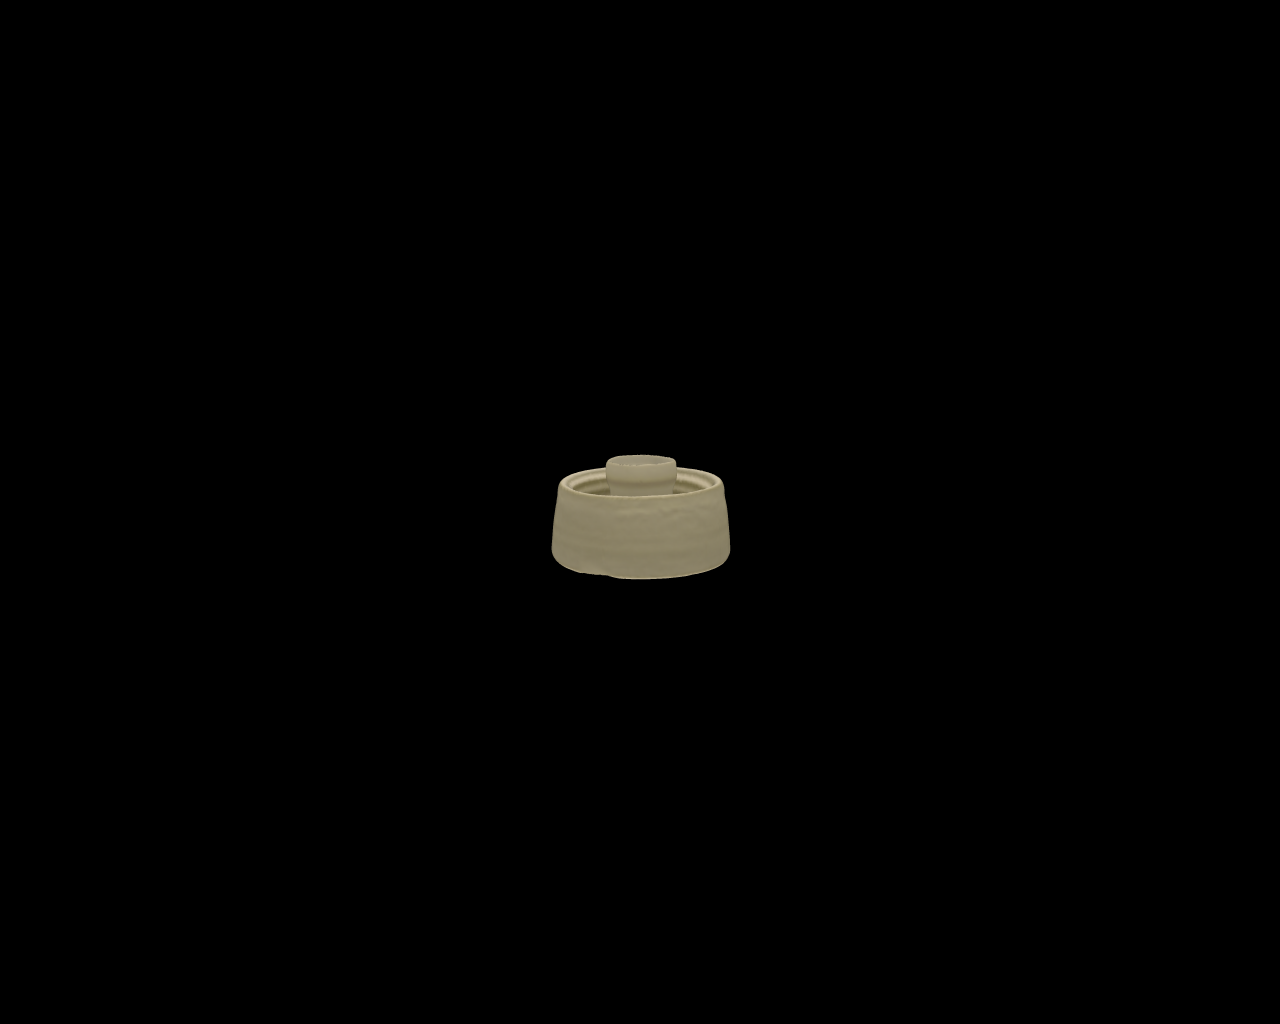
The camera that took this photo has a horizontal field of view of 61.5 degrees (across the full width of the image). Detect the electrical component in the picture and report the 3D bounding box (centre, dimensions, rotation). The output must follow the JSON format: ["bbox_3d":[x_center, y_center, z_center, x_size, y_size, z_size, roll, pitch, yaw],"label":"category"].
[{"bbox_3d":[0.001,-0.003,0.650,0.108,0.060,0.108,0,13,0],"label":"electrical component"}]
